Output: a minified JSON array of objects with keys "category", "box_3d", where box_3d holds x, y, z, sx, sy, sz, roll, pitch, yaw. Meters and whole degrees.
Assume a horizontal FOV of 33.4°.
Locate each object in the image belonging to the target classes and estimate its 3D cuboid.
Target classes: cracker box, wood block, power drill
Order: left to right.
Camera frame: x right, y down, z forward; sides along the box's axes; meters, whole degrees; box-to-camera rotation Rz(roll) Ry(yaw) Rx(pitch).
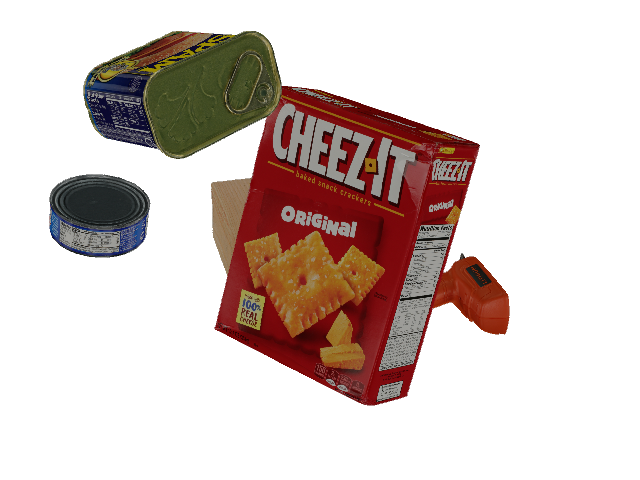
[{"category":"wood block","box_3d":[-0.076,0.003,1.343,0.090,0.090,0.206,-6,29,-13]},{"category":"cracker box","box_3d":[0.015,0.001,0.850,0.164,0.214,0.071,24,16,33]},{"category":"power drill","box_3d":[0.099,0.076,1.123,0.187,0.057,0.184,-7,28,-13]}]

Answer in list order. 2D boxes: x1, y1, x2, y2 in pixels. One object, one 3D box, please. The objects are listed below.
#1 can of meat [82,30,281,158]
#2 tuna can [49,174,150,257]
[{"category":"can of meat","box_3d":[-0.091,-0.098,0.690,0.101,0.057,0.084,-32,30,-32]},{"category":"tuna can","box_3d":[-0.192,-0.022,0.929,0.086,0.034,0.086,8,33,-5]}]
